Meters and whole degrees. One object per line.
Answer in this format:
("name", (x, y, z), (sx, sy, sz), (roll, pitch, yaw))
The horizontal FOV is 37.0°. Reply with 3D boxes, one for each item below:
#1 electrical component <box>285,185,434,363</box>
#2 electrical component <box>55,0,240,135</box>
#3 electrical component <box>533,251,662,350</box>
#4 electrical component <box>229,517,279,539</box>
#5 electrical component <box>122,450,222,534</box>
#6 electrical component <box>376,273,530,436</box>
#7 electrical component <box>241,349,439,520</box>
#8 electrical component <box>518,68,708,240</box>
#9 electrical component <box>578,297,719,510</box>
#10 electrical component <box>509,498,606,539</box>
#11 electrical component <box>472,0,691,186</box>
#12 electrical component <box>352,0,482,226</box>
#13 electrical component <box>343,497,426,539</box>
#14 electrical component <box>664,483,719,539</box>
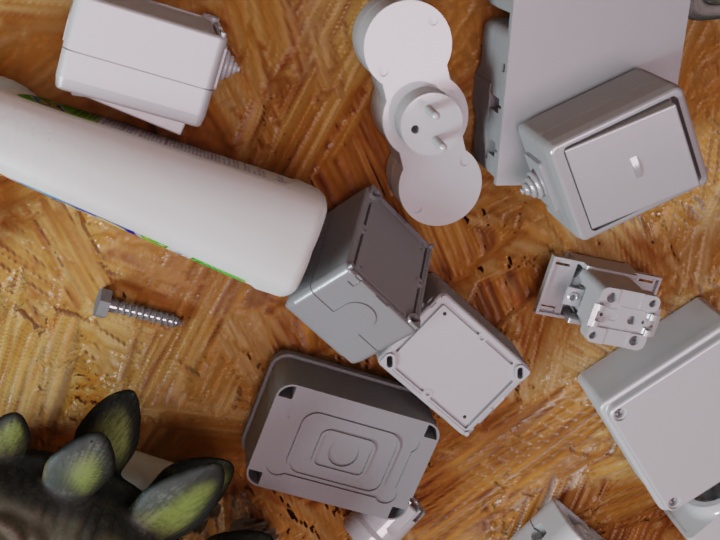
("electrical component", (0.000, 0.000, 0.656), (0.061, 0.096, 0.062), (-31, 117, 32))
("electrical component", (-0.116, -0.115, 0.595), (0.096, 0.061, 0.061), (14, 108, -17))
("electrical component", (0.161, 0.021, 0.706), (0.081, 0.063, 0.042), (10, 108, -15))
("electrical component", (-0.077, 0.200, 0.742), (0.040, 0.040, 0.046), (10, 104, -15))
("electrical component", (-0.130, 0.147, 0.707), (0.081, 0.043, 0.043), (22, 105, -19))
("electrical component", (0.052, 0.048, 0.699), (0.096, 0.061, 0.061), (41, 98, -15))
("electrical component", (-0.014, 0.106, 0.704), (0.113, 0.057, 0.078), (18, 107, -14))
("electrical component", (0.136, -0.062, 0.601), (0.096, 0.061, 0.061), (-26, 114, -1))
("electrical component", (0.227, 0.094, 0.753), (0.109, 0.056, 0.108), (-34, 114, 3))
("electrical component", (0.156, 0.222, 0.790), (0.059, 0.053, 0.095), (-45, 113, 8))
("electrical component", (0.130, -0.148, 0.634), (0.105, 0.060, 0.186), (-1, 112, -11))
("electrical component", (0.038, -0.090, 0.631), (0.052, 0.073, 0.138), (-17, 114, -5))
("electrical component", (0.018, 0.174, 0.751), (0.046, 0.040, 0.040), (-45, 113, 1))
("electrical component", (0.275, 0.168, 0.795), (0.089, 0.050, 0.055), (-42, 114, 6))
